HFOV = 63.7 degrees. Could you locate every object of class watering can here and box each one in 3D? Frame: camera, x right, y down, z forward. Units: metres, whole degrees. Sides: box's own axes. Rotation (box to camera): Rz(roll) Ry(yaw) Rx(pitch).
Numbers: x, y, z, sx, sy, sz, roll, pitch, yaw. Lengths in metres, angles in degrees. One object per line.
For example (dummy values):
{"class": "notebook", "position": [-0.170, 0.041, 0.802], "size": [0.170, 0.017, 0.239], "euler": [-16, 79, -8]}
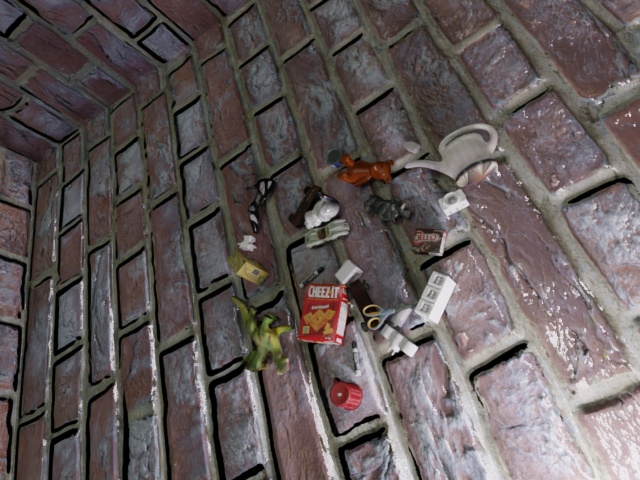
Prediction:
{"class": "watering can", "position": [0.491, -0.286, 1.867], "size": [0.345, 0.102, 0.229], "euler": [-29, 56, 17]}

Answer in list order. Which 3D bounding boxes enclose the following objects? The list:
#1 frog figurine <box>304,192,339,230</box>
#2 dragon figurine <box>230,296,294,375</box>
{"class": "frog figurine", "position": [0.006, -0.105, 2.091], "size": [0.158, 0.122, 0.139], "euler": [-68, 23, 8]}
{"class": "dragon figurine", "position": [-0.250, 0.394, 2.017], "size": [0.413, 0.121, 0.243], "euler": [20, 87, 39]}
